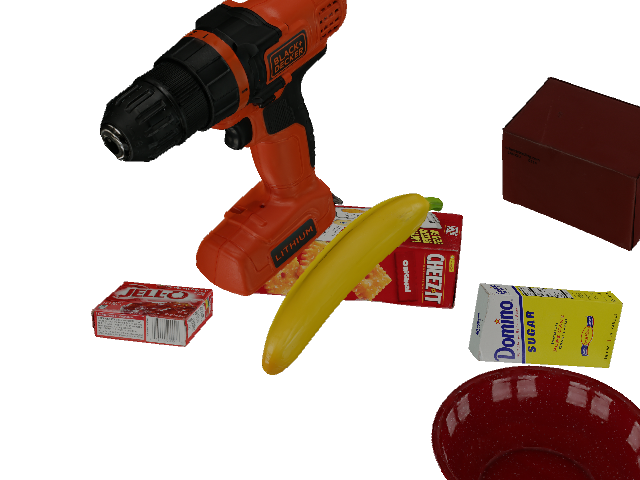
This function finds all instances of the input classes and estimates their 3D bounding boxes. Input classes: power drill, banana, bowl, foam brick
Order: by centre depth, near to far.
[{"bbox_3d":[0.140,-0.041,0.558,0.078,0.053,0.051,26,56,30],"label":"foam brick"},{"bbox_3d":[-0.050,-0.055,0.660,0.057,0.188,0.184,31,55,28],"label":"power drill"},{"bbox_3d":[0.160,0.162,0.768,0.162,0.055,0.162,-1,35,1],"label":"bowl"},{"bbox_3d":[0.021,0.027,0.828,0.037,0.198,0.069,44,-5,38],"label":"banana"}]

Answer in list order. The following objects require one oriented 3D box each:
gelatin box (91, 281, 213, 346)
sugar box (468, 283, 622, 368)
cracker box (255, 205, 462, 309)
[{"bbox_3d":[-0.150,0.064,0.958,0.089,0.030,0.073,5,19,13],"label":"gelatin box"},{"bbox_3d":[0.281,0.108,1.337,0.176,0.093,0.048,3,18,-11],"label":"sugar box"},{"bbox_3d":[0.042,0.014,1.149,0.214,0.072,0.164,5,15,8],"label":"cracker box"}]
